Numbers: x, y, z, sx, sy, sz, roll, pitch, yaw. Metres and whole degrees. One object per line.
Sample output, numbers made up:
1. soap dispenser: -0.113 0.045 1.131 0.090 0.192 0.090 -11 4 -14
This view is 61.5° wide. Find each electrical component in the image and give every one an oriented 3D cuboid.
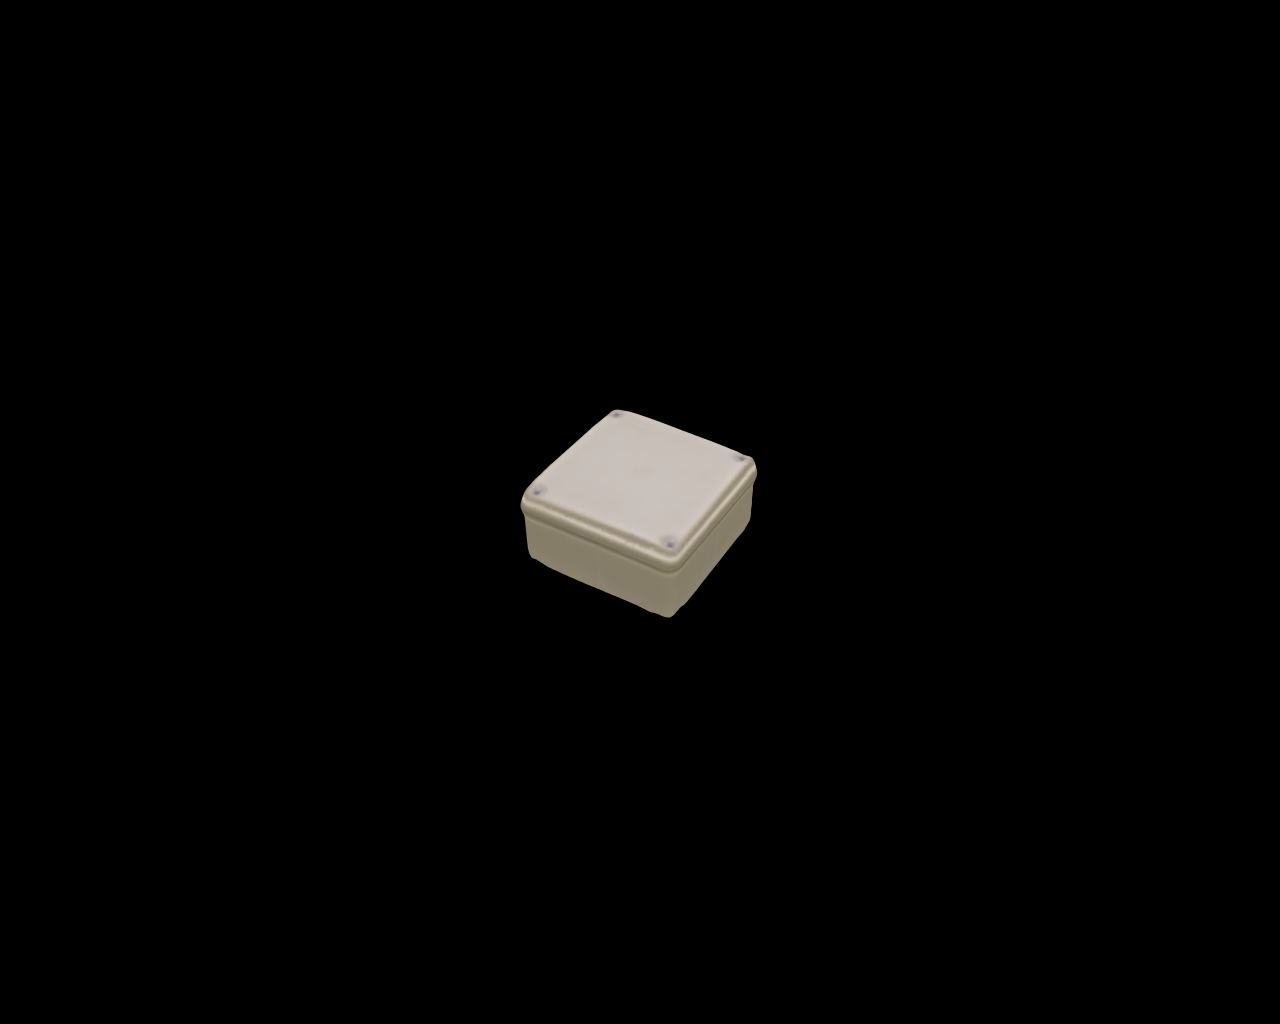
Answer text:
1. electrical component: 0.001 -0.003 0.650 0.109 0.056 0.109 22 45 23
